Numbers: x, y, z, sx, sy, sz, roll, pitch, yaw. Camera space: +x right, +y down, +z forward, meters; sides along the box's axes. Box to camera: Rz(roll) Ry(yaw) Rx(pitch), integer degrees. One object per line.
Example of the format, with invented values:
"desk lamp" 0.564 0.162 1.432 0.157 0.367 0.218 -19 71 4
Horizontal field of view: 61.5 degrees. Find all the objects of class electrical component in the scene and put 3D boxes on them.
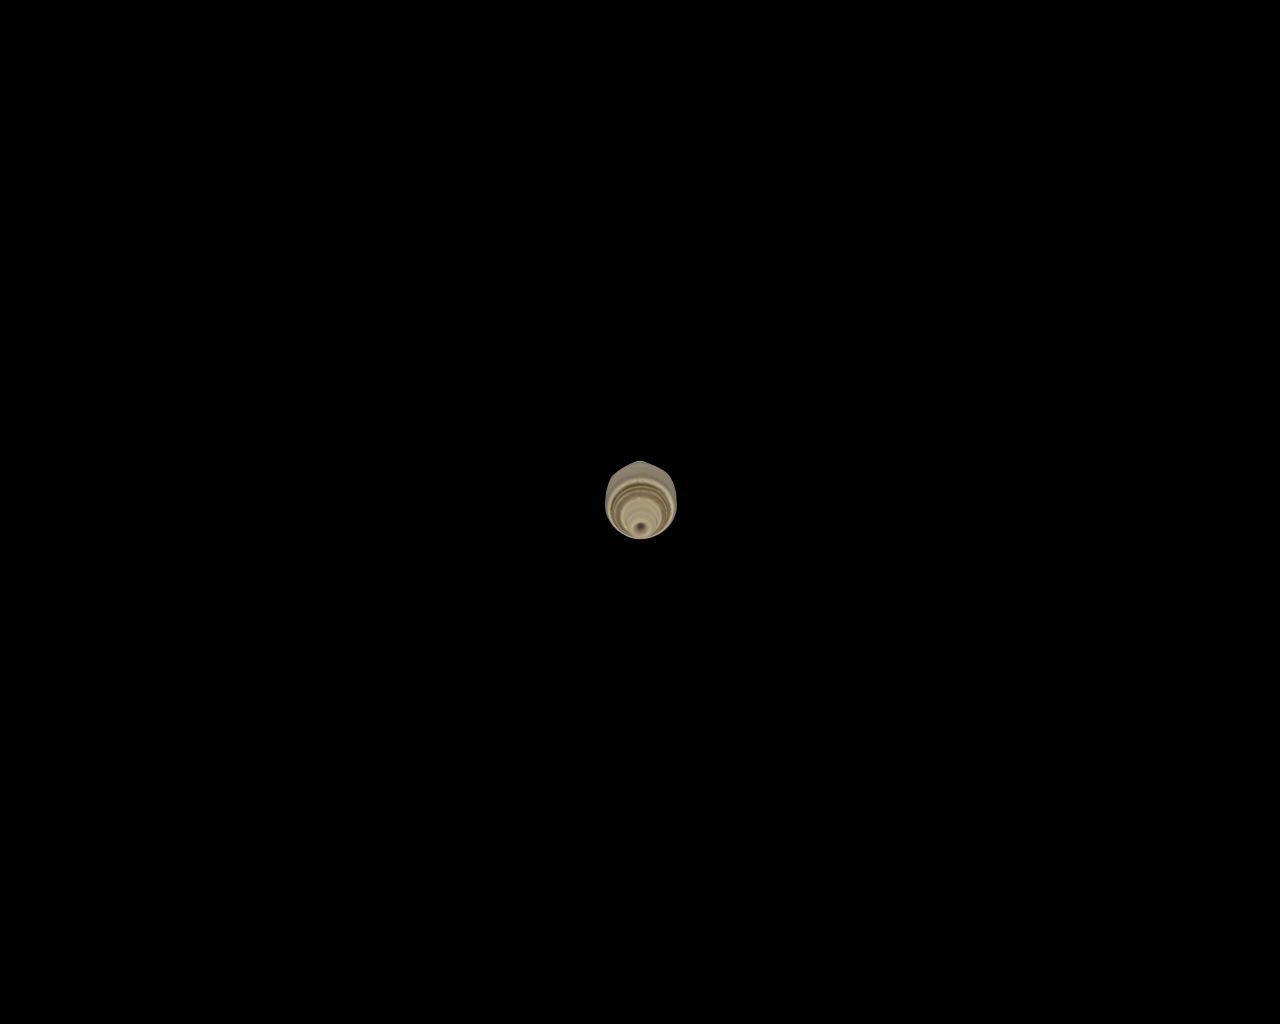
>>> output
"electrical component" 0.001 -0.003 0.650 0.043 0.043 0.062 0 24 0
